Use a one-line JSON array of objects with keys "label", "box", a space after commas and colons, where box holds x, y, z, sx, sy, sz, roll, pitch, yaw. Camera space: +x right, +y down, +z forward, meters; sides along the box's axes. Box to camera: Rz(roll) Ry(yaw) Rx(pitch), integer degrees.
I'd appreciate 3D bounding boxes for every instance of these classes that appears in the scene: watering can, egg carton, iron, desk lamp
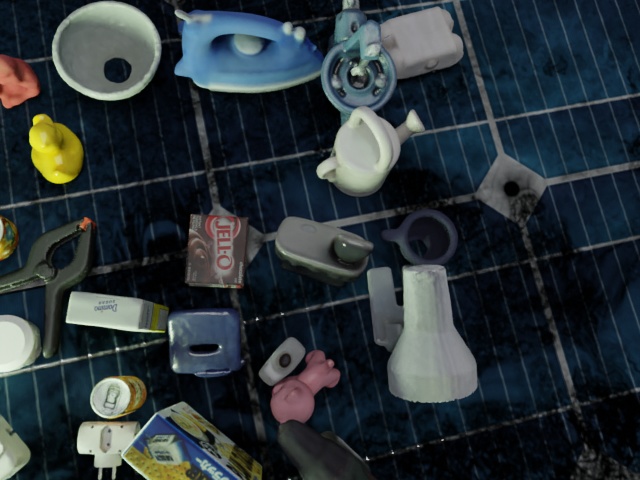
[{"label": "watering can", "box": [0.077, -0.146, 0.878, 0.101, 0.194, 0.173, 40, 77, 4]}, {"label": "egg carton", "box": [0.170, -0.338, 0.993, 0.150, 0.069, 0.107, -19, 81, -9]}, {"label": "iron", "box": [-0.106, -0.321, 0.924, 0.258, 0.141, 0.119, 1, 78, -6]}, {"label": "desk lamp", "box": [0.137, 0.122, 0.817, 0.118, 0.213, 0.203, -6, 79, -7]}]

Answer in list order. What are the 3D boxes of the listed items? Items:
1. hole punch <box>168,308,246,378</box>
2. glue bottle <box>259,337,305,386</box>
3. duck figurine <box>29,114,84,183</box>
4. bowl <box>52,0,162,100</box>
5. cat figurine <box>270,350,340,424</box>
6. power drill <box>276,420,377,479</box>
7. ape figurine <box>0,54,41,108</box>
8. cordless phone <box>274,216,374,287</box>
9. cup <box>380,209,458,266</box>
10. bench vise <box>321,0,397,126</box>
[{"label": "hole punch", "box": [-0.165, 0.151, 0.843, 0.108, 0.091, 0.101, -2, 78, -6]}, {"label": "glue bottle", "box": [-0.052, 0.172, 0.808, 0.037, 0.173, 0.078, 42, 77, 4]}, {"label": "duck figurine", "box": [-0.414, -0.144, 0.883, 0.077, 0.086, 0.104, -16, 80, -9]}, {"label": "bowl", "box": [-0.336, -0.294, 0.929, 0.167, 0.074, 0.167, 1, 78, -5]}, {"label": "cat figurine", "box": [-0.024, 0.219, 0.829, 0.128, 0.117, 0.067, -43, 85, -12]}, {"label": "power drill", "box": [0.027, 0.319, 0.767, 0.229, 0.208, 0.076, 41, 77, 4]}, {"label": "ape figurine", "box": [-0.484, -0.257, 0.897, 0.078, 0.092, 0.076, 12, 77, -3]}, {"label": "cordless phone", "box": [0.008, 0.003, 0.844, 0.147, 0.185, 0.094, 14, 77, -2]}, {"label": "cup", "box": [0.147, 0.005, 0.904, 0.118, 0.095, 0.092, 4, 78, -5]}, {"label": "bench vise", "box": [0.049, -0.296, 0.894, 0.121, 0.219, 0.207, -21, 81, -10]}]
